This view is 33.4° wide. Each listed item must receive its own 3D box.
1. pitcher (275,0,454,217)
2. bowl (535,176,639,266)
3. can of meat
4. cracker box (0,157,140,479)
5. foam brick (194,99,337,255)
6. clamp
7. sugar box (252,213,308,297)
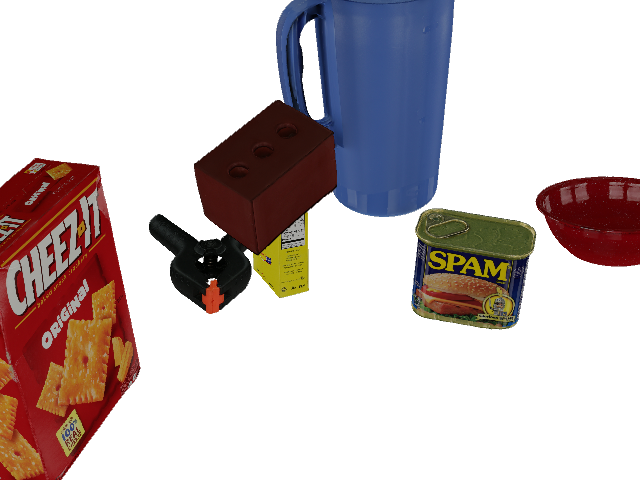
[{"bbox_3d":[0.051,-0.144,1.015,0.149,0.243,0.144,9,37,15],"label":"pitcher"},{"bbox_3d":[0.305,-0.016,1.111,0.162,0.055,0.162,-3,23,1],"label":"bowl"},{"bbox_3d":[0.132,0.027,0.938,0.102,0.084,0.057,10,34,11],"label":"can of meat"},{"bbox_3d":[-0.222,0.066,0.859,0.072,0.214,0.164,6,33,18],"label":"cracker box"},{"bbox_3d":[-0.034,-0.041,0.684,0.053,0.051,0.078,33,61,27],"label":"foam brick"},{"bbox_3d":[-0.101,0.015,1.066,0.120,0.039,0.171,-11,33,-12],"label":"clamp"},{"bbox_3d":[-0.050,-0.031,1.259,0.048,0.176,0.093,-13,26,-20],"label":"sugar box"}]
